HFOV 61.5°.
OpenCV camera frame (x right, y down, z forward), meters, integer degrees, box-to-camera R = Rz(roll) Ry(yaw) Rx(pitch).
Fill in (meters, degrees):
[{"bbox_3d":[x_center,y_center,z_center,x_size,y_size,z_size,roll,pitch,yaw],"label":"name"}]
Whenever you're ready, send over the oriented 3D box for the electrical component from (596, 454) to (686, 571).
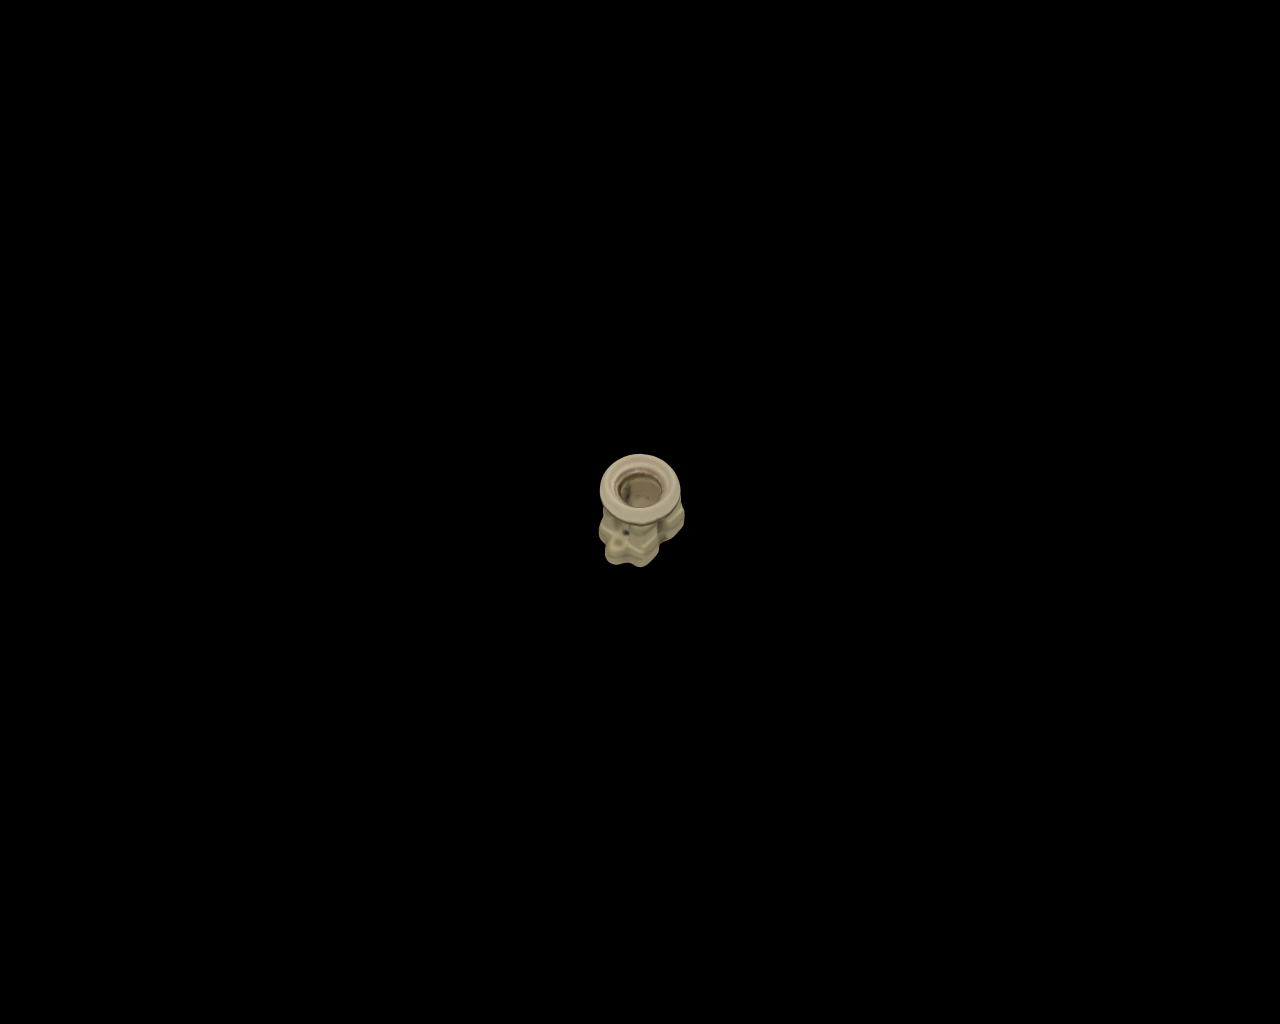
[{"bbox_3d":[0.001,-0.003,0.650,0.048,0.066,0.055,33,-28,20],"label":"electrical component"}]
